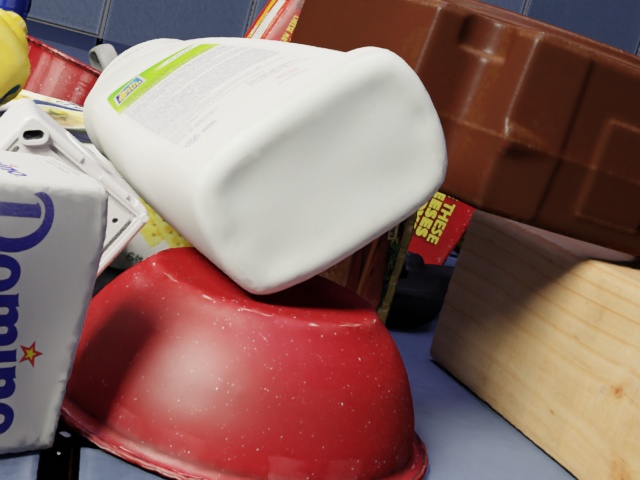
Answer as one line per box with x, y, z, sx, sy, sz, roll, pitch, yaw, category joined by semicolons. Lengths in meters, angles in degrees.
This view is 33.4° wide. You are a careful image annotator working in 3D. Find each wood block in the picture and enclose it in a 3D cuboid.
0.146;0.057;0.499;0.090;0.090;0.206;12;11;-24;wood block

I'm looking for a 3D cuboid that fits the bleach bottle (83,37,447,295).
-0.048;-0.057;0.490;0.102;0.068;0.251;-33;27;-11;bleach bottle

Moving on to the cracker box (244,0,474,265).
0.040;-0.099;0.790;0.213;0.164;0.072;33;3;-23;cracker box

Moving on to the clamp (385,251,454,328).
0.042;0.019;0.680;0.120;0.039;0.171;21;12;32;clamp

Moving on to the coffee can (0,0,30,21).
-0.282;-0.151;0.817;0.103;0.140;0.103;15;11;-3;coffee can

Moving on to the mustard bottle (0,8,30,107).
-0.192;-0.067;0.505;0.096;0.058;0.191;-20;24;27;mustard bottle

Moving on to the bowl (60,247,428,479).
-0.028;0.043;0.425;0.162;0.055;0.162;15;10;-3;bowl

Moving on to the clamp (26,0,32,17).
-0.296;-0.187;0.928;0.164;0.210;0.036;15;47;-26;clamp

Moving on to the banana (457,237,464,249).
0.161;0.006;0.917;0.069;0.037;0.198;9;12;-21;banana

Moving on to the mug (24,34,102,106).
-0.195;-0.095;0.774;0.117;0.081;0.093;29;4;36;mug

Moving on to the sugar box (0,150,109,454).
-0.145;0.017;0.288;0.175;0.093;0.048;3;17;-46;sugar box

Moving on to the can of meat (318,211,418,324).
-0.004;0.001;0.550;0.083;0.102;0.058;11;11;-33;can of meat
